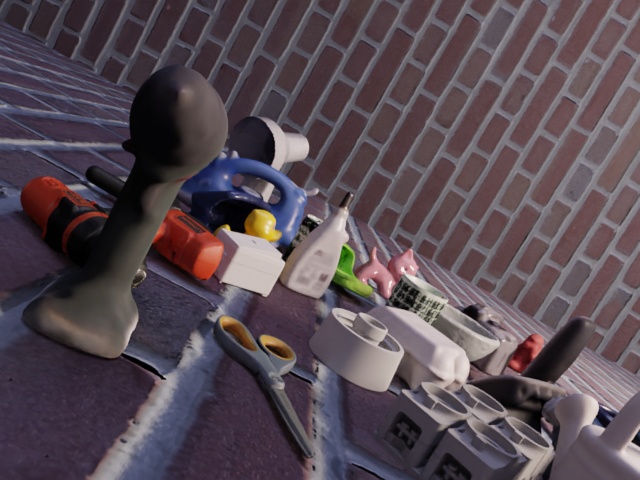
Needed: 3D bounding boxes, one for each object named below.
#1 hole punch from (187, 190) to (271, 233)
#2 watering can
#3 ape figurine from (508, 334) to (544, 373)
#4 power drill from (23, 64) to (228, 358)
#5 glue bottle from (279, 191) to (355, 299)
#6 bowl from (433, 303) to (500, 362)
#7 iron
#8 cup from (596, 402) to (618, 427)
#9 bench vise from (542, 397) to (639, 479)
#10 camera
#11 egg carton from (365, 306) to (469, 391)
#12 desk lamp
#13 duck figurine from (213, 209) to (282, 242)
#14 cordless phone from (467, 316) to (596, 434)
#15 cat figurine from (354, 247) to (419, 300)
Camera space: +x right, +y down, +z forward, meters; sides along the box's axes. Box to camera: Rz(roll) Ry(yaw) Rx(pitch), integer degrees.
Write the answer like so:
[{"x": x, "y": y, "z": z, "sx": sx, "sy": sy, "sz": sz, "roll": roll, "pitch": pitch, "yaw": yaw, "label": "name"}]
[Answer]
[{"x": -0.151, "y": -0.049, "z": 0.931, "sx": 0.100, "sy": 0.091, "sz": 0.109, "roll": 35, "pitch": 10, "yaw": 37, "label": "hole punch"}, {"x": 0.244, "y": 0.190, "z": 0.462, "sx": 0.101, "sy": 0.194, "sz": 0.172, "roll": 24, "pitch": 10, "yaw": -37, "label": "watering can"}, {"x": 0.446, "y": 0.242, "z": 1.234, "sx": 0.076, "sy": 0.092, "sz": 0.077, "roll": 24, "pitch": 9, "yaw": -34, "label": "ape figurine"}, {"x": -0.132, "y": -0.026, "z": 0.425, "sx": 0.076, "sy": 0.208, "sz": 0.229, "roll": 27, "pitch": 8, "yaw": -14, "label": "power drill"}, {"x": 0.008, "y": 0.003, "z": 0.874, "sx": 0.078, "sy": 0.173, "sz": 0.037, "roll": 24, "pitch": 9, "yaw": -34, "label": "glue bottle"}, {"x": 0.219, "y": 0.162, "z": 0.992, "sx": 0.167, "sy": 0.074, "sz": 0.167, "roll": 29, "pitch": 8, "yaw": -4, "label": "bowl"}, {"x": -0.135, "y": -0.088, "z": 1.053, "sx": 0.258, "sy": 0.141, "sz": 0.118, "roll": 29, "pitch": 8, "yaw": 0, "label": "iron"}, {"x": 0.383, "y": 0.280, "z": 0.752, "sx": 0.118, "sy": 0.095, "sz": 0.092, "roll": 30, "pitch": 8, "yaw": 0, "label": "cup"}, {"x": 0.349, "y": 0.214, "z": 0.589, "sx": 0.207, "sy": 0.219, "sz": 0.121, "roll": 29, "pitch": 8, "yaw": -6, "label": "bench vise"}, {"x": 0.332, "y": 0.191, "z": 1.116, "sx": 0.137, "sy": 0.101, "sz": 0.142, "roll": 24, "pitch": 10, "yaw": -36, "label": "camera"}, {"x": 0.125, "y": 0.147, "z": 0.764, "sx": 0.149, "sy": 0.069, "sz": 0.108, "roll": 36, "pitch": 10, "yaw": 37, "label": "egg carton"}, {"x": -0.114, "y": -0.138, "z": 1.183, "sx": 0.117, "sy": 0.213, "sz": 0.204, "roll": 33, "pitch": 8, "yaw": 24, "label": "desk lamp"}, {"x": -0.104, "y": -0.007, "z": 0.857, "sx": 0.105, "sy": 0.086, "sz": 0.077, "roll": 24, "pitch": 10, "yaw": -37, "label": "duck figurine"}, {"x": 0.290, "y": 0.172, "z": 0.778, "sx": 0.148, "sy": 0.185, "sz": 0.093, "roll": 22, "pitch": 11, "yaw": -43, "label": "cordless phone"}, {"x": 0.151, "y": 0.061, "z": 1.225, "sx": 0.128, "sy": 0.117, "sz": 0.067, "roll": 28, "pitch": 8, "yaw": -14, "label": "cat figurine"}]
